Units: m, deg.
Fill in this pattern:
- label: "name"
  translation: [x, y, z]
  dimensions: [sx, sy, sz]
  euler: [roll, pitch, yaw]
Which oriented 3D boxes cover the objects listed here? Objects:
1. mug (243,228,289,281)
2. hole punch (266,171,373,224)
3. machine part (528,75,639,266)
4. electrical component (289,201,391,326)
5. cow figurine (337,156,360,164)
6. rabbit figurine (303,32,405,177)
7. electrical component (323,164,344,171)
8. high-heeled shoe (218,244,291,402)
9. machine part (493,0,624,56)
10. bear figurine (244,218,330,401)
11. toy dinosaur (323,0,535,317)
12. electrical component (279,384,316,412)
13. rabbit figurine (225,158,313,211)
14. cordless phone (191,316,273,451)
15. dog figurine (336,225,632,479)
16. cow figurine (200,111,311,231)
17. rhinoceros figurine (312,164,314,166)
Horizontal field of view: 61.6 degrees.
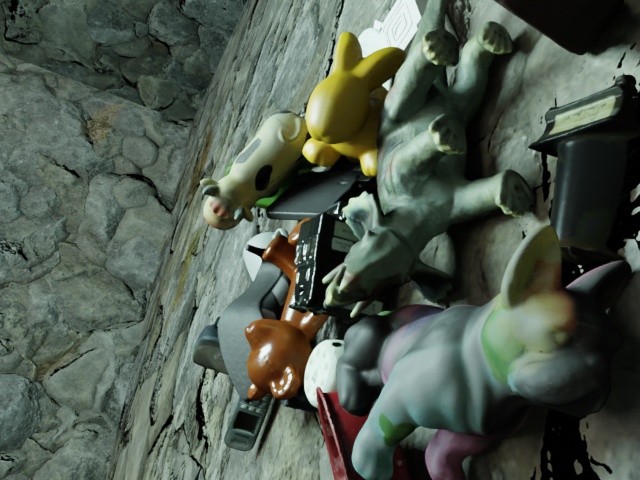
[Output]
- label: "mug"
  translation: [-0.074, 0.042, 0.914]
  dimensions: [0.109, 0.080, 0.107]
  euler: [-53, 40, 27]
- label: "hole punch"
  translation: [0.007, -0.035, 0.736]
  dimensions: [0.142, 0.092, 0.116]
  euler: [2, 40, 41]
- label: "machine part"
  translation: [0.191, -0.048, 0.393]
  dimensions: [0.084, 0.039, 0.139]
  euler: [-14, 58, 55]
- label: "electrical component"
  translation: [0.032, 0.026, 0.610]
  dimensions: [0.058, 0.115, 0.134]
  euler: [-22, 53, 57]
- label: "cow figurine"
  translation: [0.035, -0.146, 0.793]
  dimensions: [0.098, 0.068, 0.167]
  euler: [-66, 25, 11]
- label: "rabbit figurine"
  translation: [0.042, -0.151, 0.628]
  dimensions: [0.173, 0.122, 0.162]
  euler: [-19, -47, -68]
- label: "electrical component"
  translation: [0.018, -0.093, 0.861]
  dimensions: [0.094, 0.021, 0.063]
  euler: [-27, 49, 61]
- label: "high-heeled shoe"
  translation: [-0.068, 0.114, 0.788]
  dimensions: [0.086, 0.145, 0.249]
  euler: [-12, 64, 31]
- label: "machine part"
  translation: [0.158, -0.222, 0.433]
  dimensions: [0.056, 0.179, 0.179]
  euler: [-55, 27, 33]
- label: "bear figurine"
  translation: [-0.043, 0.090, 0.657]
  dimensions: [0.196, 0.132, 0.120]
  euler: [-51, 13, -29]
- label: "toy dinosaur"
  translation: [0.103, -0.098, 0.550]
  dimensions: [0.192, 0.131, 0.405]
  euler: [-39, 32, 53]
- label: "electrical component"
  translation: [-0.022, 0.183, 0.706]
  dimensions: [0.119, 0.048, 0.075]
  euler: [-8, 66, 66]
- label: "rabbit figurine"
  translation: [-0.071, -0.090, 0.893]
  dimensions: [0.170, 0.159, 0.121]
  euler: [1, -93, -70]
- label: "cordless phone"
  translation: [-0.134, 0.222, 0.815]
  dimensions: [0.089, 0.147, 0.184]
  euler: [-118, 47, -78]
- label: "dog figurine"
  translation: [0.113, 0.074, 0.399]
  dimensions: [0.219, 0.108, 0.192]
  euler: [-56, 23, 24]
- label: "cow figurine"
  translation: [-0.085, -0.091, 0.734]
  dimensions: [0.195, 0.085, 0.127]
  euler: [-48, 0, 7]
- label: "rhinoceros figurine"
  translation: [-0.064, -0.138, 1.036]
  dimensions: [0.112, 0.073, 0.190]
  euler: [-65, 18, -12]
